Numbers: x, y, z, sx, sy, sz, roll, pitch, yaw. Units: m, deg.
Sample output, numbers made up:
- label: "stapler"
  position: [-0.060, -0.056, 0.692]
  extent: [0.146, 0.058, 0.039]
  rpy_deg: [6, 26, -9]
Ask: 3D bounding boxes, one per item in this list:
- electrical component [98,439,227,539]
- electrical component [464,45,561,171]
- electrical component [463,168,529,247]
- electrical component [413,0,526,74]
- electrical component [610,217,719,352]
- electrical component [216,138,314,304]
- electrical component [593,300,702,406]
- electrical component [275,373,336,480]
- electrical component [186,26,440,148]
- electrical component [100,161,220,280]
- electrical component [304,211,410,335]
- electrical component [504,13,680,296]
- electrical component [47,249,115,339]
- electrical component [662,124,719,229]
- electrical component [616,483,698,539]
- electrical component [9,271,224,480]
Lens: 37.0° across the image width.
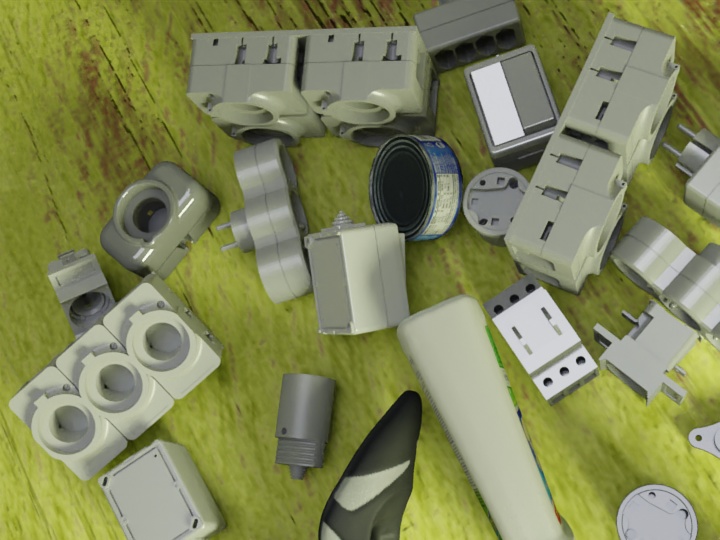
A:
- label: "electrical component"
  position: [-0.152, 0.192, 0.857]
  extent: [0.062, 0.061, 0.096]
  rpy_deg: [-34, 71, 4]
- label: "electrical component"
  position: [0.124, -0.135, 0.867]
  extent: [0.062, 0.061, 0.096]
  rpy_deg: [-19, 73, 10]
- label: "electrical component"
  position: [0.113, -0.048, 0.856]
  extent: [0.055, 0.047, 0.055]
  rpy_deg: [-4, 75, 14]
- label: "electrical component"
  position: [0.088, -0.218, 0.905]
  extent: [0.083, 0.047, 0.075]
  rpy_deg: [-17, 72, 10]
- label: "electrical component"
  position: [0.263, 0.005, 0.800]
  extent: [0.138, 0.052, 0.073]
  rpy_deg: [42, 90, 20]
- label: "electrical component"
  position: [-0.085, -0.037, 0.901]
  extent: [0.074, 0.052, 0.138]
  rpy_deg: [-17, 73, 10]
- label: "electrical component"
  position: [0.217, 0.061, 0.804]
  extent: [0.081, 0.042, 0.063]
  rpy_deg: [40, 87, 19]
- label: "electrical component"
  position: [-0.045, 0.126, 0.855]
  extent: [0.043, 0.043, 0.081]
  rpy_deg: [3, 77, 15]
- label: "electrical component"
  position: [-0.036, -0.147, 0.888]
  extent: [0.186, 0.105, 0.060]
  rpy_deg: [1, 77, 15]
- label: "electrical component"
  position: [-0.173, -0.042, 0.922]
  extent: [0.054, 0.059, 0.095]
  rpy_deg: [38, 88, 20]
- label: "electrical component"
  position: [0.000, 0.000, 0.848]
  extent: [0.061, 0.062, 0.096]
  rpy_deg: [-9, 92, -29]
- label: "electrical component"
  position: [0.181, -0.082, 0.815]
  extent: [0.060, 0.105, 0.186]
  rpy_deg: [23, 83, 19]
- label: "electrical component"
  position: [-0.236, 0.019, 0.917]
  extent: [0.042, 0.081, 0.063]
  rpy_deg: [-23, 41, -14]
- label: "electrical component"
  position: [0.269, -0.083, 0.824]
  extent: [0.077, 0.047, 0.065]
  rpy_deg: [40, 89, 20]
- label: "electrical component"
  position: [0.213, 0.183, 0.772]
  extent: [0.055, 0.047, 0.055]
  rpy_deg: [-4, 76, 14]
- label: "electrical component"
  position: [-0.197, 0.086, 0.876]
  extent: [0.150, 0.061, 0.089]
  rpy_deg: [-41, 100, 2]
